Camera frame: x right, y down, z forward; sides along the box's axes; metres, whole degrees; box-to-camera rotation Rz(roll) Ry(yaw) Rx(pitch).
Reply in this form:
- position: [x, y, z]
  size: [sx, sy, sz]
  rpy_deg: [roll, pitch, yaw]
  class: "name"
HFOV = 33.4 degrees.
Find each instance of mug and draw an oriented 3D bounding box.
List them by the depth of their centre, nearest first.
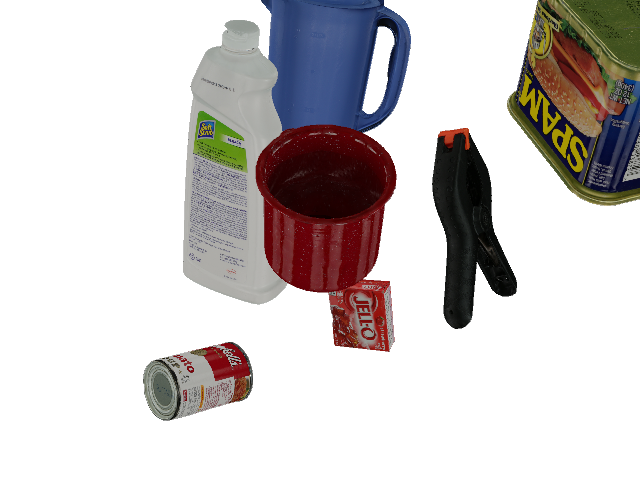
- position: [-0.003, -0.027, 0.735]
  size: [0.093, 0.117, 0.081]
  rpy_deg: [-19, -38, -18]
  class: "mug"

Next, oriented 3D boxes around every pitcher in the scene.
- position: [0.006, -0.182, 1.285]
  size: [0.144, 0.243, 0.149]
  rpy_deg: [-7, 29, -27]
  class: "pitcher"

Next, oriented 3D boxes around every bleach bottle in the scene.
- position: [-0.070, -0.070, 0.952]
  size: [0.103, 0.251, 0.068]
  rpy_deg: [19, 34, 19]
  class: "bleach bottle"

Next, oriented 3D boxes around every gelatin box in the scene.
- position: [0.051, 0.091, 1.323]
  size: [0.073, 0.089, 0.030]
  rpy_deg: [4, 29, 20]
  class: "gelatin box"

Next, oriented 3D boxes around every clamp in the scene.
- position: [0.126, -0.009, 0.935]
  size: [0.039, 0.171, 0.120]
  rpy_deg: [-10, 15, 29]
  class: "clamp"

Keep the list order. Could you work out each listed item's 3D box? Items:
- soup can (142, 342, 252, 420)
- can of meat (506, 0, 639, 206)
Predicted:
- position: [-0.134, 0.154, 1.167]
  size: [0.102, 0.068, 0.069]
  rpy_deg: [-9, 6, -42]
  class: "soup can"
- position: [0.147, -0.084, 0.560]
  size: [0.057, 0.084, 0.102]
  rpy_deg: [-13, 48, -17]
  class: "can of meat"
